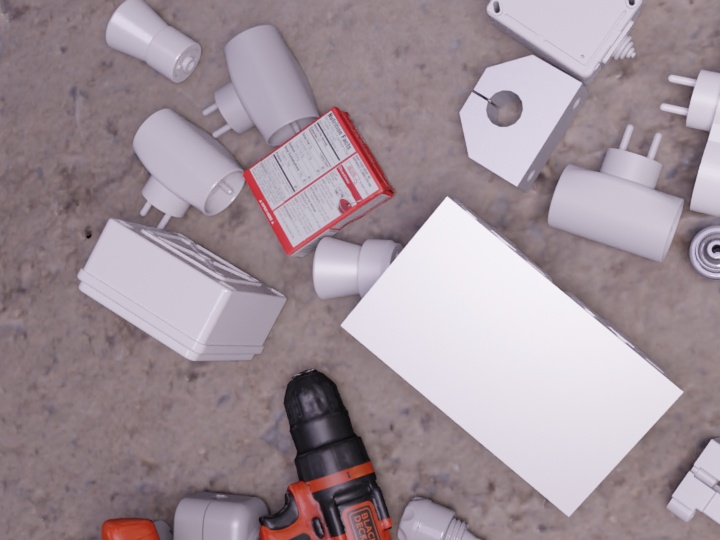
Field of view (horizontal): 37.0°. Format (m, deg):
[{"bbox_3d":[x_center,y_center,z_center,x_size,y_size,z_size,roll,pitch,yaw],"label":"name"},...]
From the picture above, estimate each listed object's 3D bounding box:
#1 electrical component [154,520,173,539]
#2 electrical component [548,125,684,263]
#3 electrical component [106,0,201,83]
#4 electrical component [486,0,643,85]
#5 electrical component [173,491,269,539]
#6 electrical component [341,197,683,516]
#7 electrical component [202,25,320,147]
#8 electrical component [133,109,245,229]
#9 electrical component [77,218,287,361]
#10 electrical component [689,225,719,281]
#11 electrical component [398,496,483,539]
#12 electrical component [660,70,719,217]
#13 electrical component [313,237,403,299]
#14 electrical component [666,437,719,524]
[{"bbox_3d":[-0.168,0.225,0.780,0.055,0.089,0.050,-46,75,12],"label":"electrical component"},{"bbox_3d":[0.172,-0.054,0.699,0.077,0.043,0.079,20,94,19],"label":"electrical component"},{"bbox_3d":[-0.154,-0.172,0.817,0.065,0.044,0.044,34,99,12],"label":"electrical component"},{"bbox_3d":[0.140,-0.166,0.708,0.096,0.061,0.061,36,100,8],"label":"electrical component"},{"bbox_3d":[-0.097,0.212,0.775,0.059,0.054,0.095,1,88,19],"label":"electrical component"},{"bbox_3d":[0.096,0.051,0.694,0.186,0.060,0.105,40,100,2],"label":"electrical component"},{"bbox_3d":[-0.079,-0.125,0.787,0.079,0.044,0.077,-28,79,16],"label":"electrical component"},{"bbox_3d":[-0.137,-0.066,0.805,0.077,0.043,0.079,41,107,16],"label":"electrical component"},{"bbox_3d":[-0.124,0.015,0.764,0.109,0.109,0.056,30,95,18],"label":"electrical component"},{"bbox_3d":[0.223,-0.011,0.670,0.035,0.061,0.035,-1,88,19],"label":"electrical component"},{"bbox_3d":[0.059,0.180,0.734,0.061,0.035,0.035,19,94,16],"label":"electrical component"},{"bbox_3d":[0.228,-0.104,0.677,0.074,0.052,0.138,16,94,19],"label":"electrical component"},{"bbox_3d":[0.000,0.000,0.755,0.055,0.045,0.045,3,89,19],"label":"electrical component"},{"bbox_3d":[0.234,0.139,0.670,0.055,0.048,0.066,36,99,24],"label":"electrical component"}]
